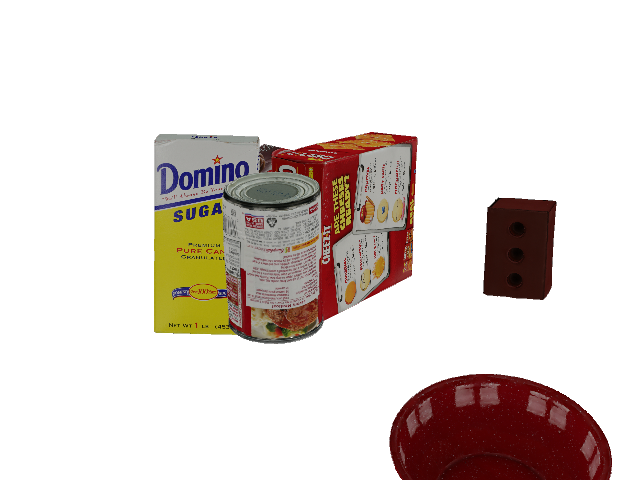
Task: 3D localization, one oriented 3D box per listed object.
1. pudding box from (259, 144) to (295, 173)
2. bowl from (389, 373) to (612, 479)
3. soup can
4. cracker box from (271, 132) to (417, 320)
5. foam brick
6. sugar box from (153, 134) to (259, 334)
[{"bbox_3d":[-0.056,-0.076,1.318,0.090,0.039,0.113,13,34,23],"label":"pudding box"},{"bbox_3d":[0.132,0.171,0.797,0.162,0.055,0.162,-1,34,0],"label":"bowl"},{"bbox_3d":[-0.033,0.011,0.738,0.068,0.102,0.068,-1,22,0],"label":"soup can"},{"bbox_3d":[0.027,-0.022,1.133,0.072,0.164,0.213,9,16,29],"label":"cracker box"},{"bbox_3d":[0.169,0.006,0.902,0.053,0.078,0.051,4,15,19],"label":"foam brick"},{"bbox_3d":[-0.102,-0.005,0.957,0.093,0.176,0.048,1,13,-1],"label":"sugar box"}]
